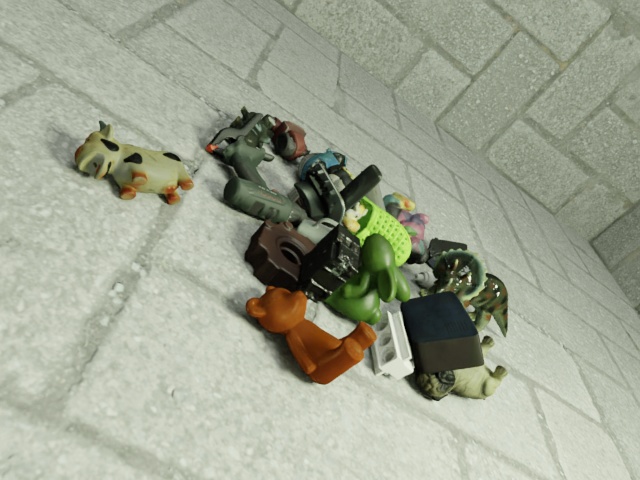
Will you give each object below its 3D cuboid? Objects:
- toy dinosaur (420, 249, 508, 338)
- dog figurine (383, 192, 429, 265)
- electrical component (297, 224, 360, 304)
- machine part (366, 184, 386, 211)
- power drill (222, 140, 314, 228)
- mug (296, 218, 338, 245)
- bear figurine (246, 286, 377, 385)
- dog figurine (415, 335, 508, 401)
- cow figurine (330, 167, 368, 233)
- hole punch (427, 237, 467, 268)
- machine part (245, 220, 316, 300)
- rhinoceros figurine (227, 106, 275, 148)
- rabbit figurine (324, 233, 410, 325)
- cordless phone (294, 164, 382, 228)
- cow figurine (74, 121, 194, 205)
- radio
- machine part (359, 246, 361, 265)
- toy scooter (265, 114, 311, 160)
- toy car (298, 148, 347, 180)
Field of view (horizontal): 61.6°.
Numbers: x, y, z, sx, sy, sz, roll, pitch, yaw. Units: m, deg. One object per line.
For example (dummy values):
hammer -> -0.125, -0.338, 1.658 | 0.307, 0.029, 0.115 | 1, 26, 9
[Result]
toy dinosaur -> 0.408, 0.141, 1.383 | 0.404, 0.192, 0.131 | 20, 36, -33
dog figurine -> 0.223, -0.022, 1.481 | 0.191, 0.108, 0.219 | 40, 30, -3
electrical component -> 0.018, 0.038, 1.003 | 0.058, 0.115, 0.134 | 38, 29, -19
machine part -> 0.139, -0.099, 1.492 | 0.079, 0.079, 0.243 | 23, 40, -32
power drill -> -0.130, -0.119, 1.211 | 0.232, 0.086, 0.207 | 13, 45, -46
mug -> -0.002, -0.004, 1.171 | 0.107, 0.109, 0.081 | 28, 43, -2
bear figurine -> -0.019, 0.141, 0.910 | 0.196, 0.132, 0.120 | 52, 23, 8
dog figurine -> 0.286, 0.301, 1.129 | 0.190, 0.121, 0.172 | -30, 97, -33
cow figurine -> 0.070, -0.101, 1.344 | 0.167, 0.098, 0.068 | 57, 10, 26
hole punch -> 0.372, 0.056, 1.597 | 0.116, 0.092, 0.142 | 14, 27, 12
machine part -> -0.064, 0.038, 1.075 | 0.179, 0.056, 0.179 | 31, 30, -21
rhinoceros figurine -> -0.174, -0.285, 1.389 | 0.112, 0.073, 0.190 | 36, 28, -8
rabbit figurine -> 0.097, 0.075, 1.072 | 0.159, 0.170, 0.121 | 38, 24, 34
cordless phone -> 0.045, -0.132, 1.233 | 0.088, 0.184, 0.147 | 24, 33, -53
cow figurine -> -0.334, -0.136, 0.955 | 0.195, 0.085, 0.127 | 4, 51, -47
radio -> 0.247, 0.187, 1.122 | 0.230, 0.131, 0.073 | -86, 164, -75
machine part -> 0.074, 0.058, 1.247 | 0.084, 0.039, 0.139 | 35, 29, 5
toy scooter -> -0.079, -0.281, 1.508 | 0.135, 0.075, 0.184 | 14, 33, -43
toy car -> -0.005, -0.188, 1.451 | 0.103, 0.109, 0.161 | 29, 32, 29
